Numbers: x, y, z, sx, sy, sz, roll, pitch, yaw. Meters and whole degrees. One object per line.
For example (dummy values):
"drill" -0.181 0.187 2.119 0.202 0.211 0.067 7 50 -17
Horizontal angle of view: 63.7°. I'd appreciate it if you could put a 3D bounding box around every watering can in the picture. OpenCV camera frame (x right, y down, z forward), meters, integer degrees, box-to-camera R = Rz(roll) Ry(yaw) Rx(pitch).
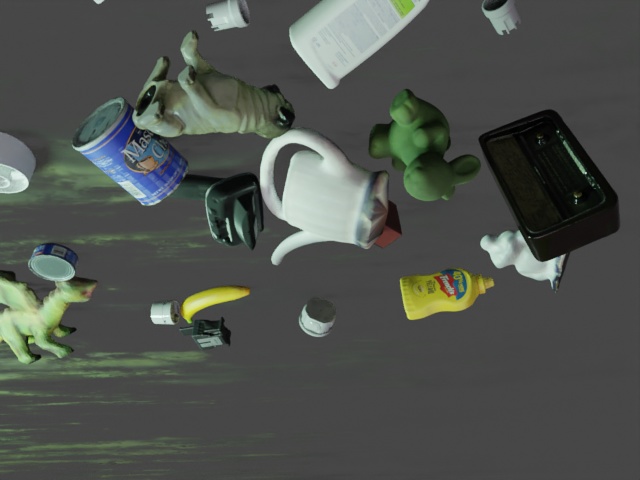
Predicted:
"watering can" 0.003 -0.045 0.895 0.225 0.106 0.339 18 140 12

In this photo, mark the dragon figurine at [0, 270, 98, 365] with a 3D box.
"dragon figurine" -0.676 0.154 1.130 0.410 0.125 0.238 -10 120 5

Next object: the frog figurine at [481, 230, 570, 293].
"frog figurine" 0.409 0.018 1.029 0.160 0.124 0.135 20 158 30
